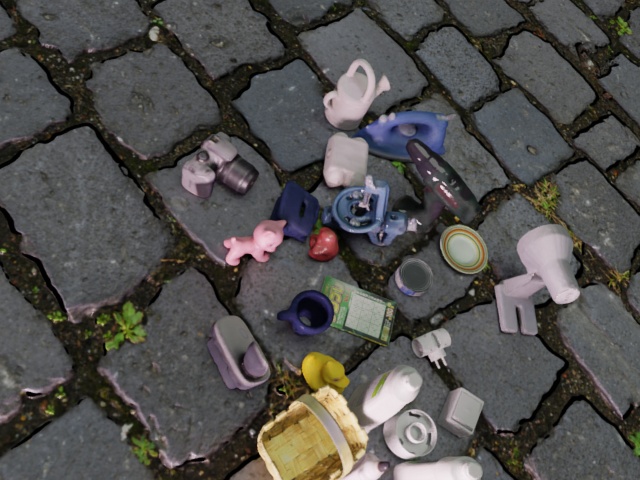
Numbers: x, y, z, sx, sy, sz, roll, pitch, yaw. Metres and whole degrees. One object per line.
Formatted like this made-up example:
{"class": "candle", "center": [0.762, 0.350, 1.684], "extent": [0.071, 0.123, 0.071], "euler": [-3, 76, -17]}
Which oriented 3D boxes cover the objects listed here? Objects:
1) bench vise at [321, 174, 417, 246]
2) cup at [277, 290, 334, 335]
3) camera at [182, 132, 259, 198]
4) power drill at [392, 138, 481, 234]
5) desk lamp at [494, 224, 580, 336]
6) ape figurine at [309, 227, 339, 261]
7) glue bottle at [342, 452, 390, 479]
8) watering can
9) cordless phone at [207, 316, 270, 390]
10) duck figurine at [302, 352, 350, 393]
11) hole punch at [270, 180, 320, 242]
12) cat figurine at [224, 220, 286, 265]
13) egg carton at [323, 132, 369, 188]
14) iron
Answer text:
{"class": "bench vise", "center": [0.127, -0.079, 1.279], "extent": [0.208, 0.219, 0.121], "euler": [-3, 66, -20]}
{"class": "cup", "center": [-0.038, 0.161, 1.178], "extent": [0.118, 0.095, 0.091], "euler": [-5, 67, -21]}
{"class": "camera", "center": [-0.213, -0.158, 1.269], "extent": [0.137, 0.100, 0.143], "euler": [34, 59, -1]}
{"class": "power drill", "center": [0.256, -0.109, 1.345], "extent": [0.229, 0.208, 0.076], "euler": [40, 59, 3]}
{"class": "desk lamp", "center": [0.510, 0.094, 1.332], "extent": [0.118, 0.213, 0.203], "euler": [7, 63, -16]}
{"class": "ape figurine", "center": [0.012, 0.005, 1.273], "extent": [0.076, 0.092, 0.078], "euler": [45, 60, 6]}
{"class": "glue bottle", "center": [0.089, 0.422, 1.051], "extent": [0.078, 0.173, 0.037], "euler": [-38, 81, -30]}
{"class": "watering can", "center": [0.093, -0.372, 1.424], "extent": [0.101, 0.194, 0.173], "euler": [45, 60, 6]}
{"class": "cordless phone", "center": [-0.141, 0.198, 1.072], "extent": [0.094, 0.185, 0.147], "euler": [-27, 76, -28]}
{"class": "duck figurine", "center": [0.016, 0.265, 1.152], "extent": [0.104, 0.086, 0.078], "euler": [44, 60, 5]}
{"class": "hole punch", "center": [-0.051, -0.066, 1.286], "extent": [0.101, 0.091, 0.109], "euler": [19, 61, -10]}
{"class": "cat figurine", "center": [-0.132, -0.002, 1.211], "extent": [0.128, 0.117, 0.067], "euler": [-8, 68, -22]}
{"class": "egg carton", "center": [0.063, -0.192, 1.399], "extent": [0.107, 0.069, 0.150], "euler": [13, 62, -13]}
{"class": "iron", "center": [0.213, -0.283, 1.453], "extent": [0.259, 0.141, 0.118], "euler": [-1, 66, -20]}
